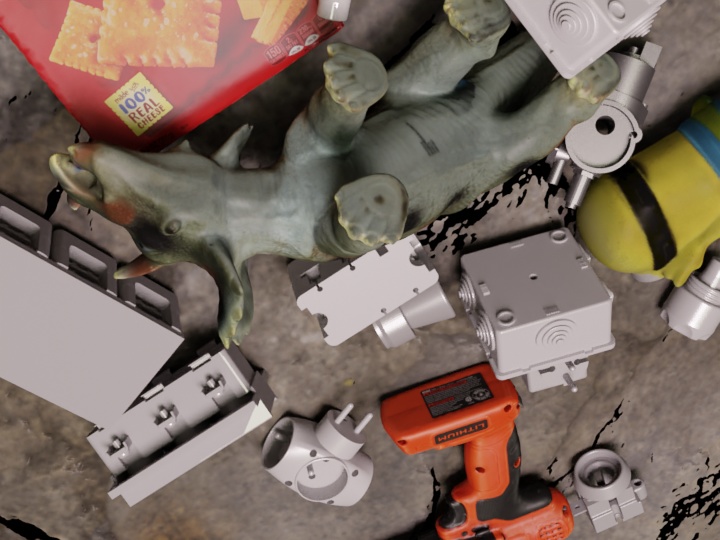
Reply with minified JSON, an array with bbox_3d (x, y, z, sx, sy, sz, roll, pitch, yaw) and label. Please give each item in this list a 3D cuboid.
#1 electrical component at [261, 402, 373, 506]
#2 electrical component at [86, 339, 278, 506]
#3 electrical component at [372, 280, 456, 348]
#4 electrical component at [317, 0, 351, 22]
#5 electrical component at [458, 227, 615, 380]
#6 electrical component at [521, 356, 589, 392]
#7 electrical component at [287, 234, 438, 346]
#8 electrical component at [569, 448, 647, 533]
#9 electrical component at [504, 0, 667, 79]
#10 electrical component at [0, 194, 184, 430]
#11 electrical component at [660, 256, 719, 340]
[{"bbox_3d":[-0.022,0.135,0.825,0.077,0.044,0.079,30,108,-26],"label":"electrical component"},{"bbox_3d":[-0.129,0.105,0.771,0.121,0.078,0.063,-33,99,6],"label":"electrical component"},{"bbox_3d":[0.035,0.026,0.778,0.055,0.045,0.045,-28,121,4],"label":"electrical component"},{"bbox_3d":[-0.010,-0.169,0.591,0.043,0.043,0.062,5,117,-16],"label":"electrical component"},{"bbox_3d":[0.124,0.021,0.765,0.100,0.099,0.048,-15,133,-5],"label":"electrical component"},{"bbox_3d":[0.146,0.061,0.804,0.047,0.076,0.065,-15,121,-5],"label":"electrical component"},{"bbox_3d":[0.000,0.000,0.748,0.089,0.055,0.050,-33,121,6],"label":"electrical component"},{"bbox_3d":[0.207,0.183,0.906,0.066,0.048,0.055,-25,129,1],"label":"electrical component"},{"bbox_3d":[0.129,-0.171,0.612,0.100,0.048,0.099,-38,91,-33],"label":"electrical component"},{"bbox_3d":[-0.205,0.026,0.711,0.150,0.061,0.089,33,107,-27],"label":"electrical component"},{"bbox_3d":[0.264,0.020,0.829,0.043,0.043,0.062,18,112,-22],"label":"electrical component"}]
